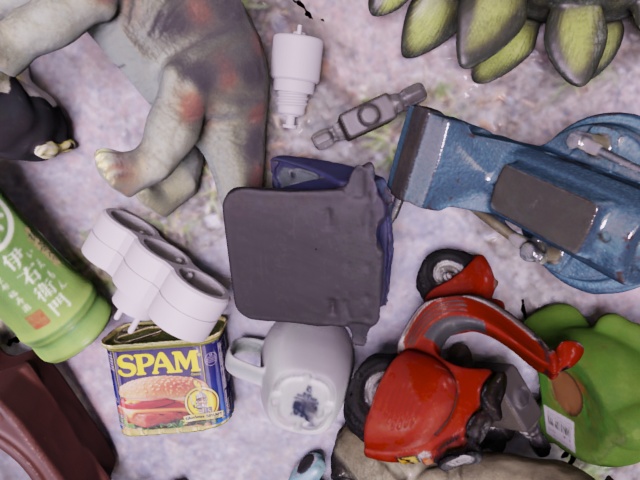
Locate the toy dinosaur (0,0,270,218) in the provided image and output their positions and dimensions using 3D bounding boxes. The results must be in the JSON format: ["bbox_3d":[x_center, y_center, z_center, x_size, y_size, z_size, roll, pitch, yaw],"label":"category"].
[{"bbox_3d":[-0.109,-0.139,0.384,0.192,0.131,0.404,-40,127,-3],"label":"toy dinosaur"}]

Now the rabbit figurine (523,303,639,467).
[{"bbox_3d":[0.270,0.101,0.418,0.170,0.159,0.121,-12,88,-12],"label":"rabbit figurine"}]

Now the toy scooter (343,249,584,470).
[{"bbox_3d":[0.109,0.095,0.401,0.135,0.075,0.184,20,67,33],"label":"toy scooter"}]

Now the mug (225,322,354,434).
[{"bbox_3d":[-0.022,0.104,0.434,0.110,0.107,0.080,18,97,-3],"label":"mug"}]

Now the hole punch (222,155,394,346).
[{"bbox_3d":[-0.001,-0.001,0.407,0.116,0.092,0.142,6,114,13],"label":"hole punch"}]

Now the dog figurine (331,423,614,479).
[{"bbox_3d":[0.114,0.183,0.417,0.172,0.121,0.191,-46,68,9],"label":"dog figurine"}]

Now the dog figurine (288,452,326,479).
[{"bbox_3d":[0.027,0.313,0.465,0.191,0.108,0.219,-43,98,6],"label":"dog figurine"}]

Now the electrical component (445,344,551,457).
[{"bbox_3d":[0.139,0.139,0.457,0.045,0.078,0.102,-34,103,-25],"label":"electrical component"}]

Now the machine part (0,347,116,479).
[{"bbox_3d":[-0.299,0.198,0.449,0.201,0.087,0.201,-23,106,4],"label":"machine part"}]

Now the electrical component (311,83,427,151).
[{"bbox_3d":[0.037,-0.096,0.425,0.094,0.063,0.021,-23,97,6],"label":"electrical component"}]

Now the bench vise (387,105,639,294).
[{"bbox_3d":[0.177,-0.036,0.395,0.240,0.224,0.128,1,103,-29],"label":"bench vise"}]

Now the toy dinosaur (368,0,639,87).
[{"bbox_3d":[0.141,-0.218,0.388,0.472,0.105,0.198,11,102,7],"label":"toy dinosaur"}]

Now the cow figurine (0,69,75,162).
[{"bbox_3d":[-0.242,-0.096,0.380,0.068,0.167,0.098,-43,94,1],"label":"cow figurine"}]
